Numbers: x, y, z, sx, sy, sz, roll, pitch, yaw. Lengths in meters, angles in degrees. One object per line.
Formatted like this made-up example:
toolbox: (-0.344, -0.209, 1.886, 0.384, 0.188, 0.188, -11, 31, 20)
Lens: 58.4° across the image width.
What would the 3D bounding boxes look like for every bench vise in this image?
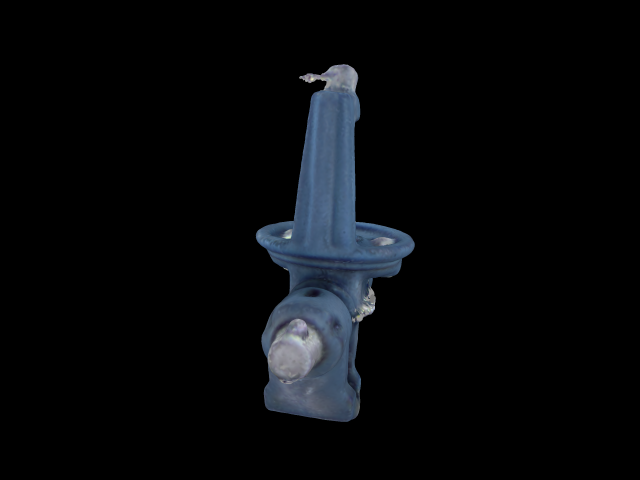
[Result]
bench vise: (0.016, 0.001, 0.401, 0.121, 0.220, 0.207, -3, 28, -5)
